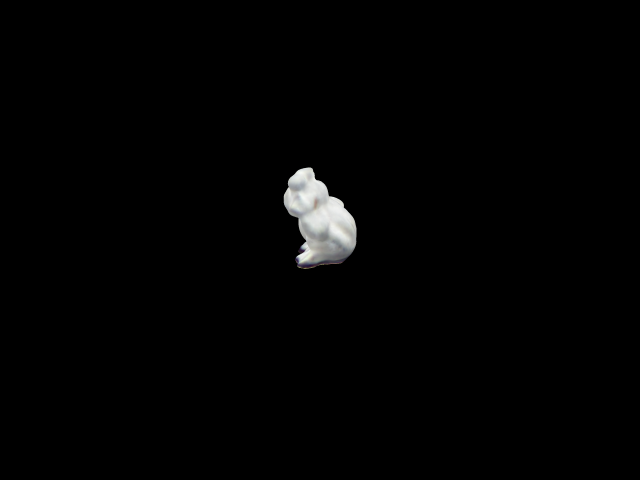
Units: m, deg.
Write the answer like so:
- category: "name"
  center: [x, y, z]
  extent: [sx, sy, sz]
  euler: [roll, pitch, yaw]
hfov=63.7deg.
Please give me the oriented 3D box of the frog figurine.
- category: "frog figurine"
  center: [0.003, -0.043, 0.850]
  extent: [0.123, 0.157, 0.139]
  euler: [7, 21, 20]
